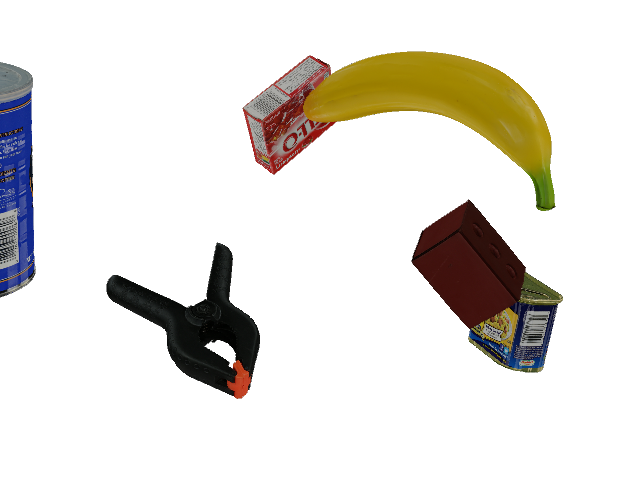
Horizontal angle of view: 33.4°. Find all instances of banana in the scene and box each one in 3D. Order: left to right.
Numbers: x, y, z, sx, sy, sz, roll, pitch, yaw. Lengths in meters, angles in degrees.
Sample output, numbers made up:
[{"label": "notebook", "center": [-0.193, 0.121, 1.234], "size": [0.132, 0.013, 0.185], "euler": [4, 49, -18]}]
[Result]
[{"label": "banana", "center": [0.067, -0.082, 0.655], "size": [0.198, 0.069, 0.037], "euler": [27, 6, 39]}]

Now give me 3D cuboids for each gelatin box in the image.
[{"label": "gelatin box", "center": [-0.025, -0.115, 0.977], "size": [0.030, 0.089, 0.073], "euler": [37, -24, 29]}]

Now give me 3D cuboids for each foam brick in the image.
[{"label": "foam brick", "center": [0.118, 0.020, 0.847], "size": [0.051, 0.078, 0.053], "euler": [-34, 15, 29]}]

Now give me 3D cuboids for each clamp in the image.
[{"label": "clamp", "center": [-0.097, 0.065, 0.937], "size": [0.120, 0.039, 0.172], "euler": [-29, 54, -25]}]

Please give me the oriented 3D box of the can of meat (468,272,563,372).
[{"label": "can of meat", "center": [0.205, 0.083, 1.139], "size": [0.057, 0.084, 0.102], "euler": [2, 18, -24]}]

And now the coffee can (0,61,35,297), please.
[{"label": "coffee can", "center": [-0.244, -0.042, 0.715], "size": [0.103, 0.140, 0.103], "euler": [4, 22, -2]}]
